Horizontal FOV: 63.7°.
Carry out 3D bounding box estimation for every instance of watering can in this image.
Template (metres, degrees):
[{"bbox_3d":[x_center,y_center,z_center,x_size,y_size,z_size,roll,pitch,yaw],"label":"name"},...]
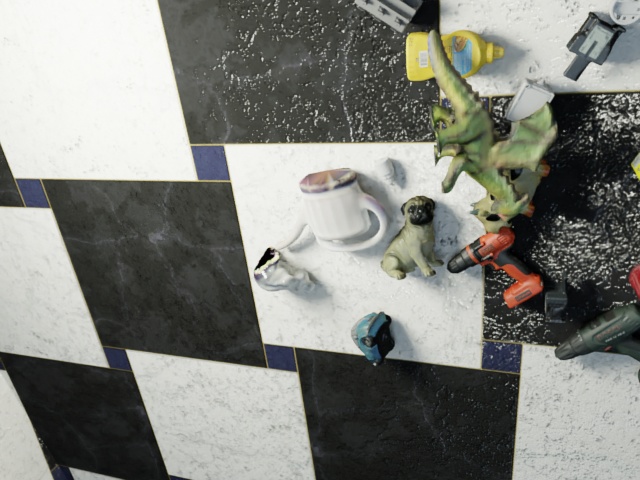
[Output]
[{"bbox_3d":[0.004,-0.065,1.298,0.346,0.106,0.221,-6,114,28],"label":"watering can"}]

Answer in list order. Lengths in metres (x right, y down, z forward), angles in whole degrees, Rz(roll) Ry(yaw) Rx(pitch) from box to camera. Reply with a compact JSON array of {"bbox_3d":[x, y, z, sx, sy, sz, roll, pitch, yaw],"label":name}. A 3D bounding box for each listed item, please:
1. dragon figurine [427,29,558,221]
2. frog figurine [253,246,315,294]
[{"bbox_3d":[0.348,-0.225,1.043,0.242,0.124,0.404,-4,109,11],"label":"dragon figurine"},{"bbox_3d":[-0.101,0.109,1.421,0.158,0.124,0.137,47,155,-20],"label":"frog figurine"}]
